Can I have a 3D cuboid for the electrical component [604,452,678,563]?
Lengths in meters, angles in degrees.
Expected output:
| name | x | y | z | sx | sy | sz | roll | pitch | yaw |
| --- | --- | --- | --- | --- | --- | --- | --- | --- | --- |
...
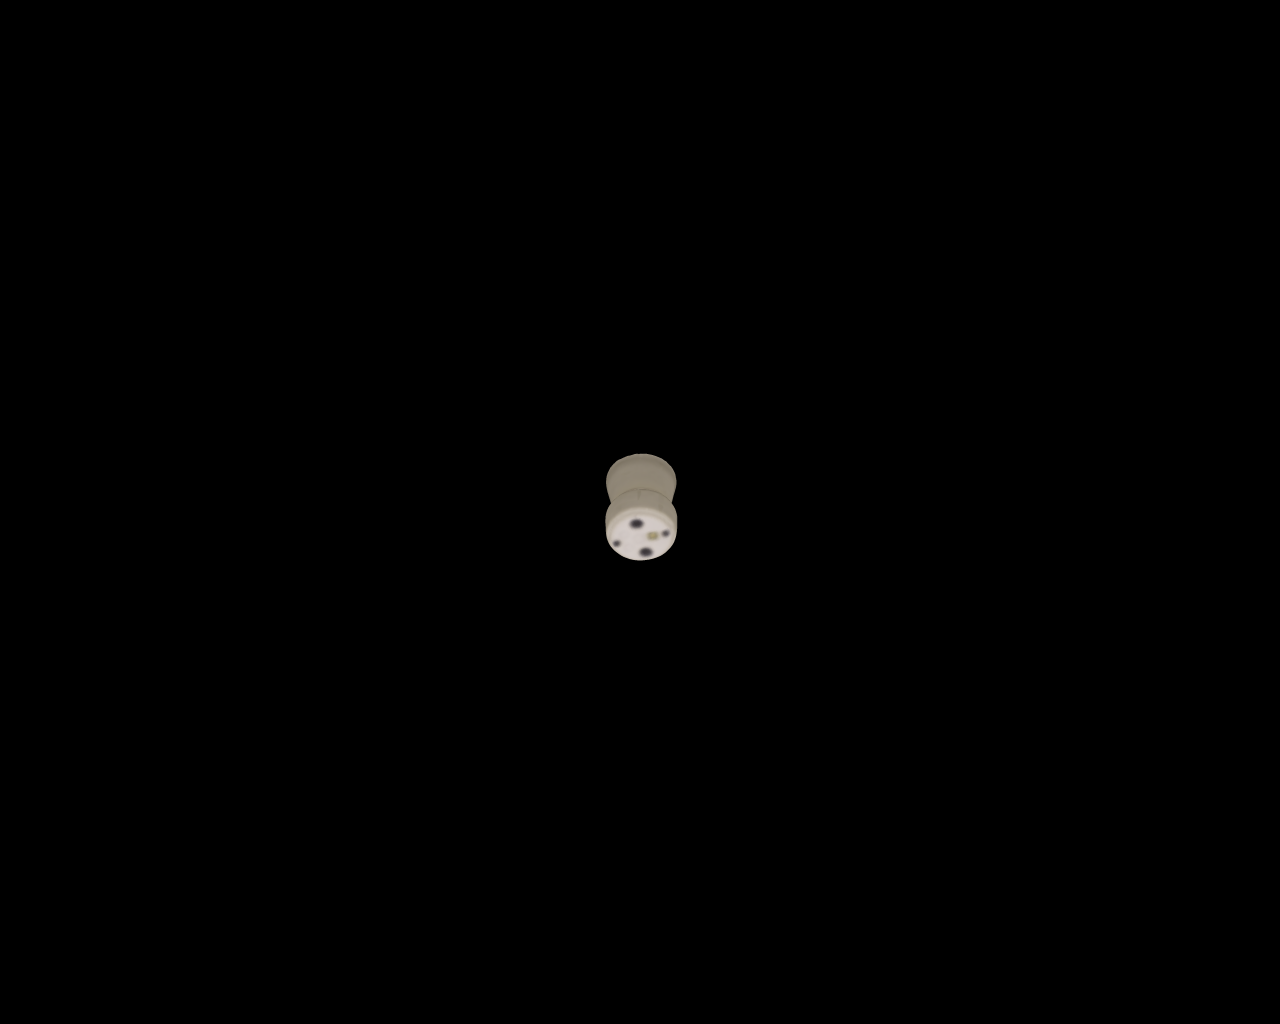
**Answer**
| name | x | y | z | sx | sy | sz | roll | pitch | yaw |
| --- | --- | --- | --- | --- | --- | --- | --- | --- | --- |
| electrical component | 0.001 | -0.003 | 0.650 | 0.045 | 0.044 | 0.055 | 0 | 40 | 0 |
